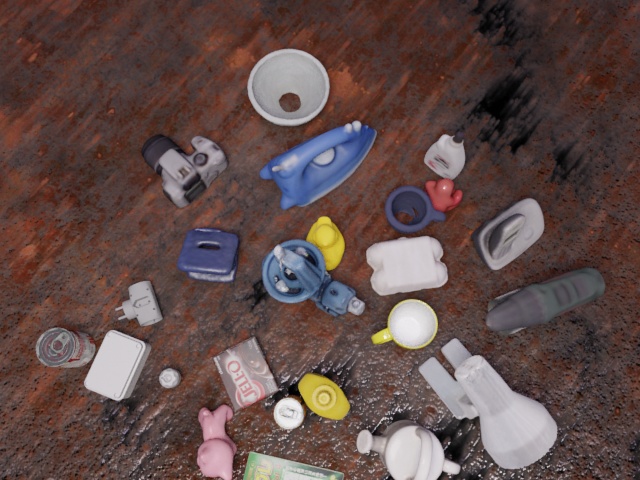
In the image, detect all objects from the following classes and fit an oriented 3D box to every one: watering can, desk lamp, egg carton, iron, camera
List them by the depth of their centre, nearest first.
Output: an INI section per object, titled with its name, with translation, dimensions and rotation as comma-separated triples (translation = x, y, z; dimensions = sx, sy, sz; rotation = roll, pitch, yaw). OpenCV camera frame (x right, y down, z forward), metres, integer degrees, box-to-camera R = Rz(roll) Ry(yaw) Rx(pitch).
[watering can]
translation = 0.150, 0.366, 0.970
dimensions = 0.173, 0.194, 0.101
rotation = -5, 77, -1
[desk lamp]
translation = 0.281, 0.273, 0.983
dimensions = 0.118, 0.213, 0.203
rotation = -39, 80, -8
[egg carton]
translation = 0.167, 0.048, 1.108
dimensions = 0.150, 0.069, 0.107
rotation = -9, 77, -2
[iron]
translation = 0.009, -0.174, 1.121
dimensions = 0.258, 0.141, 0.118
rotation = -34, 79, -8
[camera]
translation = -0.278, -0.160, 1.136
dimensions = 0.136, 0.101, 0.143
rotation = 43, 80, 9

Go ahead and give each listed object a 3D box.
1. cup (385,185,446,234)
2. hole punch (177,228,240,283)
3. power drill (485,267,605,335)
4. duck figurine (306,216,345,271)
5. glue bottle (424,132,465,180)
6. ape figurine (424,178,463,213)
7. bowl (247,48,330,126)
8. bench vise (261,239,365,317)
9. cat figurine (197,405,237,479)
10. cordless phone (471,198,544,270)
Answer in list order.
[cup]
translation = 0.181, -0.048, 1.117
dimensions = 0.117, 0.095, 0.092
rotation = 12, 77, 2
[hole punch]
translation = -0.213, 0.025, 1.099
dimensions = 0.108, 0.091, 0.101
rotation = 5, 77, 1
[power drill]
translation = 0.376, 0.118, 1.022
dimensions = 0.229, 0.208, 0.075
rotation = -22, 78, -5
[duck figurine]
translation = 0.010, 0.004, 1.108
dimensions = 0.077, 0.086, 0.104
rotation = -3, 77, -1
[glue bottle]
translation = 0.250, -0.171, 1.106
dimensions = 0.078, 0.173, 0.037
rotation = 35, 79, 8
[ape figurine]
translation = 0.242, -0.093, 1.129
dimensions = 0.077, 0.092, 0.076
rotation = 39, 80, 8
[bowl]
translation = -0.063, -0.303, 1.184
dimensions = 0.167, 0.075, 0.167
rotation = 0, 77, 0
[bench vise]
translation = -0.012, 0.059, 1.027
dimensions = 0.207, 0.220, 0.121
rotation = 11, 77, 2
[cat figurine]
translation = -0.187, 0.359, 1.008
dimensions = 0.067, 0.118, 0.128
rotation = -12, 77, -3
[cordless phone]
translation = 0.368, -0.024, 1.067
dimensions = 0.148, 0.185, 0.094
rotation = -39, 80, -8
